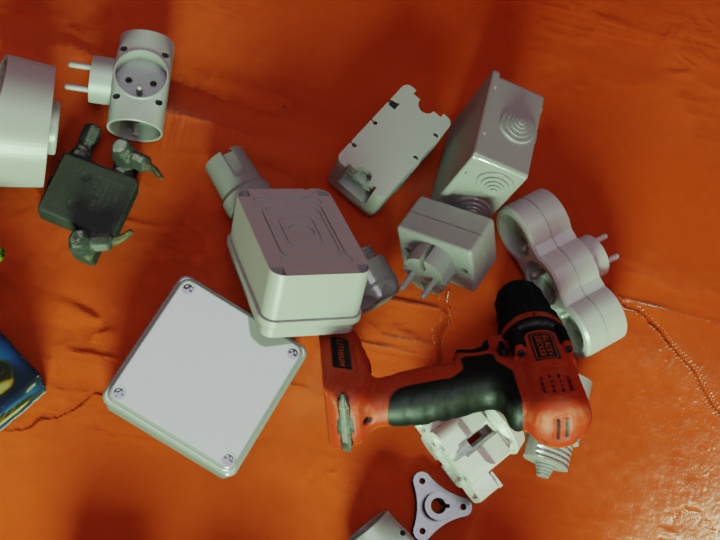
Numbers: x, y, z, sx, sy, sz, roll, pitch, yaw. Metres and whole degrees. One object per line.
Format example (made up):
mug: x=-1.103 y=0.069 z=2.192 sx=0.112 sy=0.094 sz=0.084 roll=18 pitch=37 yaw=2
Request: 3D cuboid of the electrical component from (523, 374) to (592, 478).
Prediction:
electrical component: x=0.151 y=0.122 z=0.836 sx=0.043 sy=0.043 sz=0.081 roll=19 pitch=72 yaw=-6

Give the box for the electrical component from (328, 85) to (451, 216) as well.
electrical component: x=0.022 y=-0.094 z=0.862 sx=0.050 sy=0.055 sz=0.089 roll=41 pitch=71 yaw=1

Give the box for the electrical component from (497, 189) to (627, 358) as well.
electrical component: x=0.176 y=-0.005 z=0.872 sx=0.074 sy=0.052 sz=0.138 roll=-26 pitch=82 yaw=-17

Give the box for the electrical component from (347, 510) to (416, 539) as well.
electrical component: x=0.013 y=0.229 z=0.777 sx=0.079 sy=0.043 sz=0.077 roll=-37 pitch=85 yaw=-19

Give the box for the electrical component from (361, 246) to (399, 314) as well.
electrical component: x=0.000 y=0.000 z=0.838 sx=0.043 sy=0.043 sz=0.062 roll=-29 pitch=81 yaw=-18

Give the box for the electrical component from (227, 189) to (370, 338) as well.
electrical component: x=-0.048 y=-0.006 z=0.791 sx=0.078 sy=0.057 sz=0.113 roll=-2 pitch=37 yaw=-22

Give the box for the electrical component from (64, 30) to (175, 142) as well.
electrical component: x=-0.189 y=-0.146 z=0.838 sx=0.079 sy=0.044 sz=0.077 roll=7 pitch=73 yaw=-9

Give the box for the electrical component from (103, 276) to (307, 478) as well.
electrical component: x=-0.113 y=0.079 z=0.785 sx=0.109 sy=0.056 sz=0.108 roll=32 pitch=71 yaw=-2

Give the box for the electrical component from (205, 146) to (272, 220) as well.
electrical component: x=-0.095 y=-0.068 z=0.840 sx=0.040 sy=0.040 sz=0.046 roll=-27 pitch=76 yaw=-18

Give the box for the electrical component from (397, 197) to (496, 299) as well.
electrical component: x=0.059 y=-0.008 z=0.832 sx=0.066 sy=0.047 sz=0.076 roll=21 pitch=56 yaw=26

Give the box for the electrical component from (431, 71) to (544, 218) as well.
electrical component: x=0.102 y=-0.094 z=0.856 sx=0.048 sy=0.099 sz=0.099 roll=22 pitch=60 yaw=-10

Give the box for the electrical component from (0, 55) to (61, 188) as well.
electrical component: x=-0.254 y=-0.107 z=0.788 sx=0.064 sy=0.099 sz=0.099 roll=6 pitch=73 yaw=-17

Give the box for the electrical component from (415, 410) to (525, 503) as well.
electrical component: x=0.087 y=0.127 z=0.814 sx=0.057 sy=0.058 sz=0.078 roll=-36 pitch=84 yaw=-16
